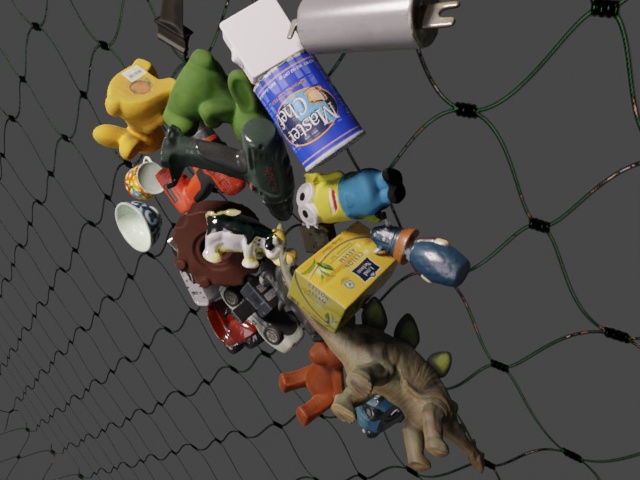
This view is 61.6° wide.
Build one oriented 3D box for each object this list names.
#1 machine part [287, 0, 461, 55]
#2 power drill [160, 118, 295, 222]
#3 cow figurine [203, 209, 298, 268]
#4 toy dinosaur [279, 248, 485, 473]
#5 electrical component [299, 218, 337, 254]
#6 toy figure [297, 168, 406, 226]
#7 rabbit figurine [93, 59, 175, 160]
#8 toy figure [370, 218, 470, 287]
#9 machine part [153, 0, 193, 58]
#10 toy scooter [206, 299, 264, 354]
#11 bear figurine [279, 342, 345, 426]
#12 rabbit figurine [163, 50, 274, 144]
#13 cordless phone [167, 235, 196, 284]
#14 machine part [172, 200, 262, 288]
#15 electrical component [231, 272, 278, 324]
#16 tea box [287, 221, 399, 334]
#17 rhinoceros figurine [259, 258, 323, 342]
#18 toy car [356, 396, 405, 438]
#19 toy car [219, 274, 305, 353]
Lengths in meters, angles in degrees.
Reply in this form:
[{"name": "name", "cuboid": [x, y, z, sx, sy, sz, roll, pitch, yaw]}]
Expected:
[{"name": "machine part", "cuboid": [0.057, -0.274, 0.670, 0.244, 0.079, 0.079, 12, 124, 36]}, {"name": "power drill", "cuboid": [-0.144, -0.107, 0.869, 0.207, 0.086, 0.231, 14, 151, 4]}, {"name": "cow figurine", "cuboid": [-0.118, -0.004, 0.936, 0.167, 0.068, 0.098, 8, 113, -3]}, {"name": "toy dinosaur", "cuboid": [0.092, 0.196, 0.851, 0.471, 0.198, 0.105, 42, 128, -3]}, {"name": "electrical component", "cuboid": [-0.002, -0.002, 0.921, 0.078, 0.045, 0.102, 11, 123, 34]}, {"name": "toy figure", "cuboid": [0.045, -0.062, 0.816, 0.180, 0.089, 0.082, -11, 66, 35]}, {"name": "rabbit figurine", "cuboid": [-0.331, -0.218, 1.004, 0.122, 0.162, 0.173, 30, 151, 6]}, {"name": "toy figure", "cuboid": [0.145, 0.019, 0.801, 0.155, 0.064, 0.057, 29, 170, 30]}, {"name": "machine part", "cuboid": [-0.240, -0.379, 0.884, 0.084, 0.039, 0.138, 42, 138, 19]}, {"name": "toy scooter", "cuboid": [-0.190, 0.179, 1.180, 0.135, 0.075, 0.184, 56, 141, -3]}, {"name": "bear figurine", "cuboid": [0.004, 0.239, 1.015, 0.120, 0.132, 0.195, 53, 149, 36]}, {"name": "rabbit figurine", "cuboid": [-0.140, -0.222, 0.870, 0.170, 0.121, 0.159, 34, 130, -6]}, {"name": "cordless phone", "cuboid": [-0.205, 0.001, 1.086, 0.184, 0.089, 0.146, -25, 99, 35]}, {"name": "machine part", "cuboid": [-0.191, 0.010, 1.012, 0.179, 0.056, 0.179, 1, 117, 3]}, {"name": "electrical component", "cuboid": [-0.116, 0.108, 1.036, 0.075, 0.119, 0.047, 50, 138, 6]}, {"name": "tea box", "cuboid": [0.041, 0.052, 0.828, 0.098, 0.169, 0.068, 34, 134, 16]}, {"name": "rhinoceros figurine", "cuboid": [-0.037, 0.097, 0.979, 0.190, 0.073, 0.112, 47, 148, 24]}, {"name": "toy car", "cuboid": [0.108, 0.283, 0.984, 0.103, 0.109, 0.161, 54, 154, 32]}, {"name": "toy car", "cuboid": [-0.119, 0.144, 1.093, 0.202, 0.073, 0.056, 40, 135, 13]}]
